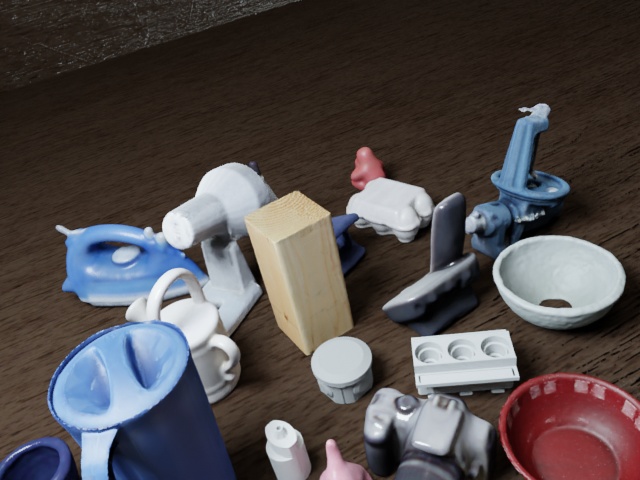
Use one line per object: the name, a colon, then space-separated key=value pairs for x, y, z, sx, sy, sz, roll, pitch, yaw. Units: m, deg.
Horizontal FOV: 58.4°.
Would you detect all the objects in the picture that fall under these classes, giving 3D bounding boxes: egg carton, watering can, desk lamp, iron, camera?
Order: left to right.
iron: x=-0.327 y=0.027 z=0.991 sx=0.257 sy=0.142 sz=0.118 roll=-3 pitch=36 yaw=13
watering can: x=-0.186 y=0.124 z=0.769 sx=0.172 sy=0.194 sz=0.101 roll=-4 pitch=36 yaw=12
desk lamp: x=-0.159 y=0.011 z=0.900 sx=0.117 sy=0.214 sz=0.203 roll=6 pitch=39 yaw=24
egg carton: x=0.127 y=-0.056 z=1.031 sx=0.149 sy=0.069 sz=0.107 roll=19 pitch=46 yaw=36
camera: x=0.104 y=0.235 z=0.609 sx=0.142 sy=0.101 sz=0.137 roll=9 pitch=40 yaw=27

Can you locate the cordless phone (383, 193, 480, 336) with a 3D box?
cordless phone: x=0.154 y=0.030 z=0.804 sx=0.148 sy=0.185 sz=0.093 roll=-33 pitch=40 yaw=-26

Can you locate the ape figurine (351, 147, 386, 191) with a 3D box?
ape figurine: x=0.096 y=-0.144 z=1.143 sx=0.078 sy=0.092 sz=0.076 roll=-21 pitch=36 yaw=-11

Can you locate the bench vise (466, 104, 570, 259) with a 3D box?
bench vise: x=0.312 y=-0.084 z=0.884 sx=0.121 sy=0.220 sz=0.208 roll=16 pitch=44 yaw=34

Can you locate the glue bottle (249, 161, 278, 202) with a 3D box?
glue bottle: x=-0.101 y=-0.064 z=1.021 sx=0.078 sy=0.173 sz=0.037 roll=9 pitch=41 yaw=27

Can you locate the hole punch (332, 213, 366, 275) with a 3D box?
hole punch: x=0.009 y=0.003 z=0.966 sx=0.100 sy=0.091 sz=0.109 roll=17 pitch=45 yaw=34

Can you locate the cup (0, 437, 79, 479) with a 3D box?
cup: x=-0.323 y=0.300 z=0.654 sx=0.091 sy=0.095 sz=0.118 roll=16 pitch=44 yaw=34

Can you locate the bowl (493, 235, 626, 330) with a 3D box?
bowl: x=0.326 y=0.070 z=0.794 sx=0.167 sy=0.075 sz=0.167 roll=-8 pitch=36 yaw=6

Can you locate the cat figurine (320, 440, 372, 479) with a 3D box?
cat figurine: x=0.026 y=0.264 z=0.579 sx=0.067 sy=0.118 sz=0.127 roll=-14 pitch=35 yaw=-2
